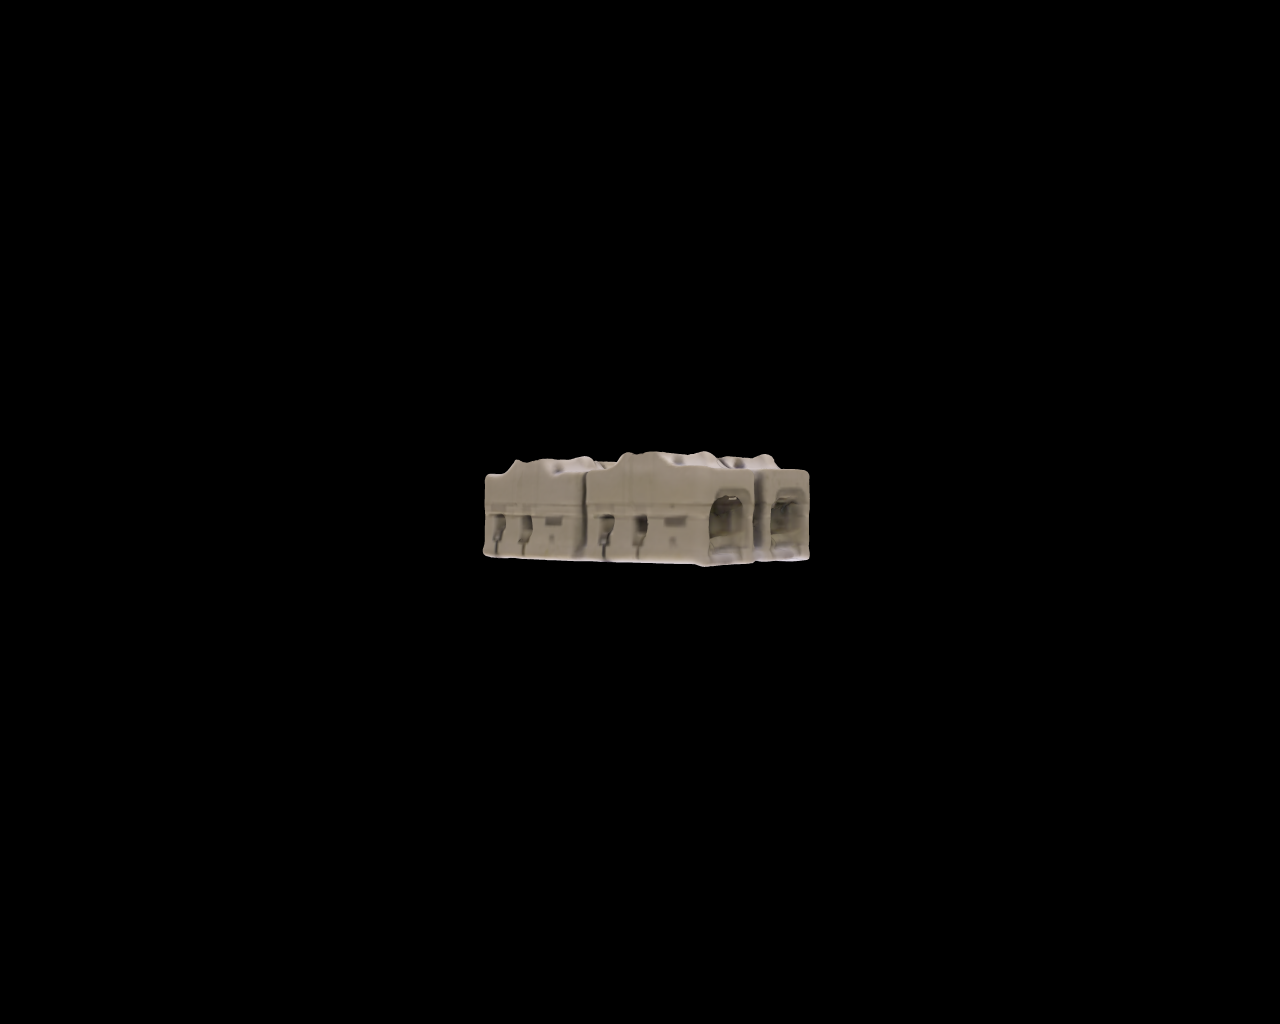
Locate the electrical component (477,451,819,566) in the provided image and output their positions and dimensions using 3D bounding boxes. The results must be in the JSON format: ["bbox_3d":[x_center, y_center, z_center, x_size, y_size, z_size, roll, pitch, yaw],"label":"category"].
[{"bbox_3d":[0.001,-0.003,0.650,0.186,0.060,0.105,0,0,44],"label":"electrical component"}]
